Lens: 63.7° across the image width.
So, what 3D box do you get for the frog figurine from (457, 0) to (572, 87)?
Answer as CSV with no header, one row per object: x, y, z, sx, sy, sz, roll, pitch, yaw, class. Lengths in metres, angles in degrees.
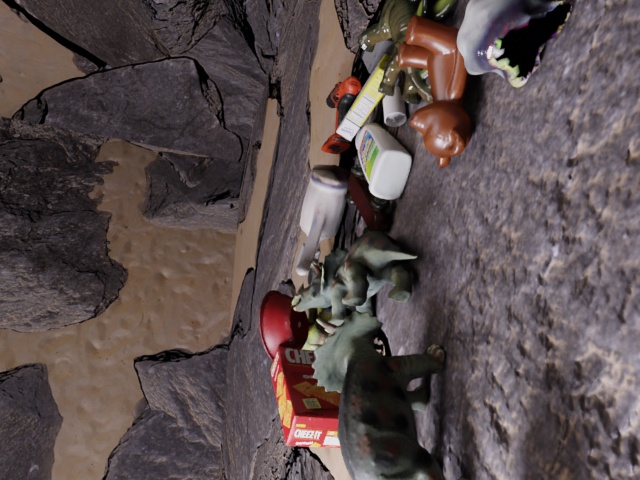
0.223,-0.288,0.672,0.134,0.123,0.163,88,164,-45,frog figurine

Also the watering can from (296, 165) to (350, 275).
0.004,-0.062,1.242,0.353,0.104,0.221,-71,-5,-70,watering can

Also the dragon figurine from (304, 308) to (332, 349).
-0.021,0.275,1.253,0.408,0.122,0.243,165,97,-69,dragon figurine
